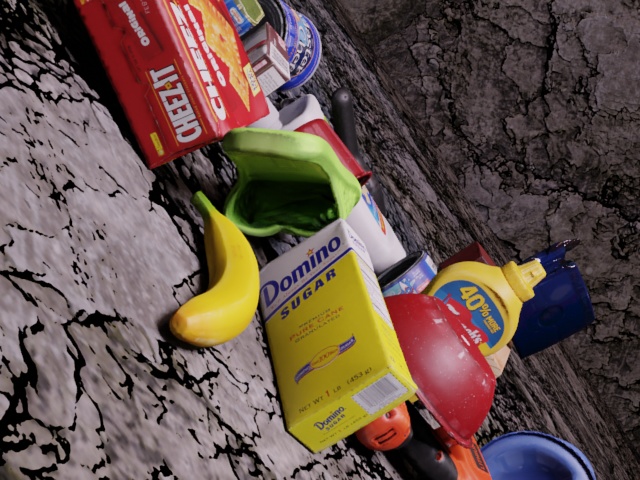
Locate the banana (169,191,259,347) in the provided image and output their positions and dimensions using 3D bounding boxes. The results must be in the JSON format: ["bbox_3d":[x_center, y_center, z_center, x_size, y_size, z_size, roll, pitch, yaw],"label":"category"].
[{"bbox_3d":[-0.073,0.031,0.757,0.069,0.037,0.198,32,19,-18],"label":"banana"}]

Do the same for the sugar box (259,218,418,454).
[{"bbox_3d":[0.006,0.068,0.823,0.048,0.093,0.176,47,16,-39],"label":"sugar box"}]

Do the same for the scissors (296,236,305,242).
[{"bbox_3d":[-0.007,0.001,1.106,0.202,0.016,0.096,55,11,-5],"label":"scissors"}]

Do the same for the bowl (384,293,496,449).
[{"bbox_3d":[0.107,0.103,0.947,0.162,0.055,0.162,51,10,-13],"label":"bowl"}]

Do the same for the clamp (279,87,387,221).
[{"bbox_3d":[0.025,-0.098,1.339,0.165,0.036,0.210,17,-44,60],"label":"clamp"}]

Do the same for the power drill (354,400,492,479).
[{"bbox_3d":[0.076,0.154,0.960,0.187,0.057,0.184,47,16,-29],"label":"power drill"}]

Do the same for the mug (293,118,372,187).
[{"bbox_3d":[0.001,-0.078,1.144,0.081,0.093,0.117,54,37,7],"label":"mug"}]

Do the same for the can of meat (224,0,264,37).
[{"bbox_3d":[-0.110,-0.232,1.134,0.057,0.084,0.102,54,14,-14],"label":"can of meat"}]

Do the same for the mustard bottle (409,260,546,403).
[{"bbox_3d":[0.136,0.077,1.050,0.096,0.192,0.058,55,13,-7],"label":"mustard bottle"}]

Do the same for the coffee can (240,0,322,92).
[{"bbox_3d":[-0.066,-0.236,1.262,0.103,0.103,0.140,59,13,9],"label":"coffee can"}]

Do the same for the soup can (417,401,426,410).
[{"bbox_3d":[0.107,0.118,1.128,0.102,0.068,0.068,56,13,-1],"label":"soup can"}]

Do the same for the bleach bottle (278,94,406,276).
[{"bbox_3d":[0.031,-0.046,1.261,0.250,0.068,0.102,55,12,-18],"label":"bleach bottle"}]

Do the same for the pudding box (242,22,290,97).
[{"bbox_3d":[-0.077,-0.170,1.091,0.039,0.090,0.113,49,15,-22],"label":"pudding box"}]

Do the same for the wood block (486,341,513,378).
[{"bbox_3d":[0.162,0.125,1.263,0.091,0.090,0.206,58,14,4],"label":"wood block"}]

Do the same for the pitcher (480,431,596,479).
[{"bbox_3d":[0.235,0.265,1.097,0.149,0.145,0.242,65,12,15],"label":"pitcher"}]

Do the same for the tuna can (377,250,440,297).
[{"bbox_3d":[0.092,0.049,1.198,0.034,0.086,0.086,54,13,-7],"label":"tuna can"}]

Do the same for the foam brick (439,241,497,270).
[{"bbox_3d":[0.175,0.051,1.172,0.078,0.053,0.051,51,14,-14],"label":"foam brick"}]

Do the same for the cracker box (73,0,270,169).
[{"bbox_3d":[-0.119,-0.159,0.902,0.213,0.072,0.164,-57,124,-77],"label":"cracker box"}]
